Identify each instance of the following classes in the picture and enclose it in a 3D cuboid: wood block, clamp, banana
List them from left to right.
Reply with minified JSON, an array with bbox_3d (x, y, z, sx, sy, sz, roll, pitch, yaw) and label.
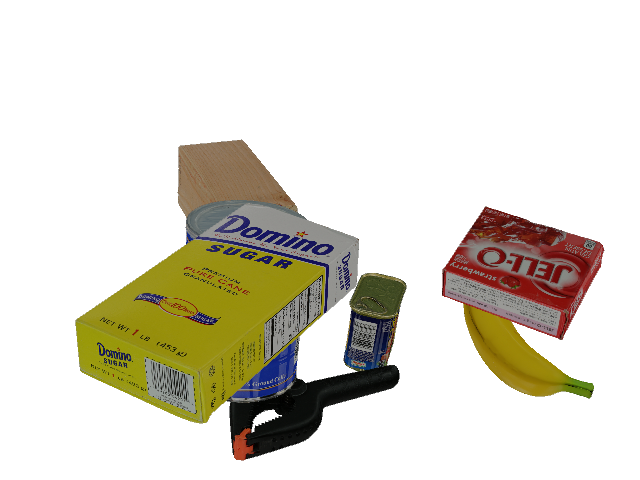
[{"bbox_3d":[-0.107,-0.042,1.318,0.090,0.090,0.206,-7,29,-21],"label":"wood block"},{"bbox_3d":[-0.020,0.160,1.092,0.165,0.036,0.209,12,28,17],"label":"clamp"},{"bbox_3d":[0.160,0.077,0.920,0.069,0.037,0.198,7,30,-21],"label":"banana"}]

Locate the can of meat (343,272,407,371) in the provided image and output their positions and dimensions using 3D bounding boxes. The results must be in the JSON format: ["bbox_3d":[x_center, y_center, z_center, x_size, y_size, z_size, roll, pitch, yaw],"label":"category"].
[{"bbox_3d":[0.064,0.099,1.273,0.057,0.084,0.102,12,26,8],"label":"can of meat"}]

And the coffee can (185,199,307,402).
[{"bbox_3d":[-0.065,0.049,0.895,0.103,0.140,0.103,5,23,-2],"label":"coffee can"}]

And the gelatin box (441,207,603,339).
[{"bbox_3d":[0.137,0.020,0.724,0.089,0.030,0.073,19,47,22],"label":"gelatin box"}]

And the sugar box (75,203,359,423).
[{"bbox_3d":[-0.058,0.037,0.667,0.093,0.048,0.176,19,37,25],"label":"sugar box"}]
